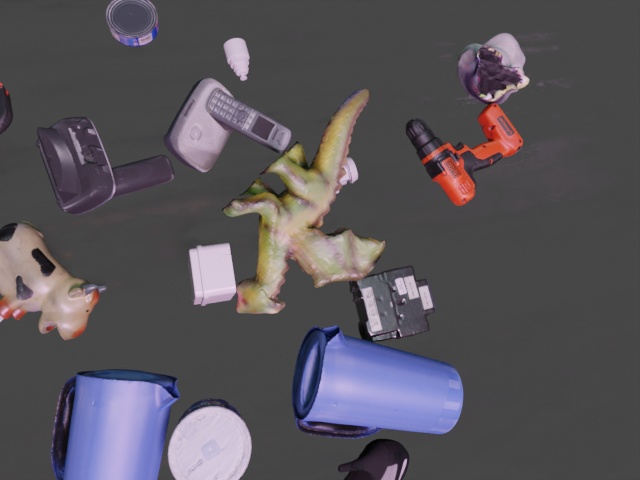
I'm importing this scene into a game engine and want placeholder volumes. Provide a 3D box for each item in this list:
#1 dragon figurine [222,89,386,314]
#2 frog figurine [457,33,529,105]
[{"bbox_3d":[0.003,-0.042,0.839,0.412,0.122,0.242,-42,92,-7],"label":"dragon figurine"},{"bbox_3d":[0.340,-0.345,1.023,0.137,0.120,0.163,18,37,1],"label":"frog figurine"}]
